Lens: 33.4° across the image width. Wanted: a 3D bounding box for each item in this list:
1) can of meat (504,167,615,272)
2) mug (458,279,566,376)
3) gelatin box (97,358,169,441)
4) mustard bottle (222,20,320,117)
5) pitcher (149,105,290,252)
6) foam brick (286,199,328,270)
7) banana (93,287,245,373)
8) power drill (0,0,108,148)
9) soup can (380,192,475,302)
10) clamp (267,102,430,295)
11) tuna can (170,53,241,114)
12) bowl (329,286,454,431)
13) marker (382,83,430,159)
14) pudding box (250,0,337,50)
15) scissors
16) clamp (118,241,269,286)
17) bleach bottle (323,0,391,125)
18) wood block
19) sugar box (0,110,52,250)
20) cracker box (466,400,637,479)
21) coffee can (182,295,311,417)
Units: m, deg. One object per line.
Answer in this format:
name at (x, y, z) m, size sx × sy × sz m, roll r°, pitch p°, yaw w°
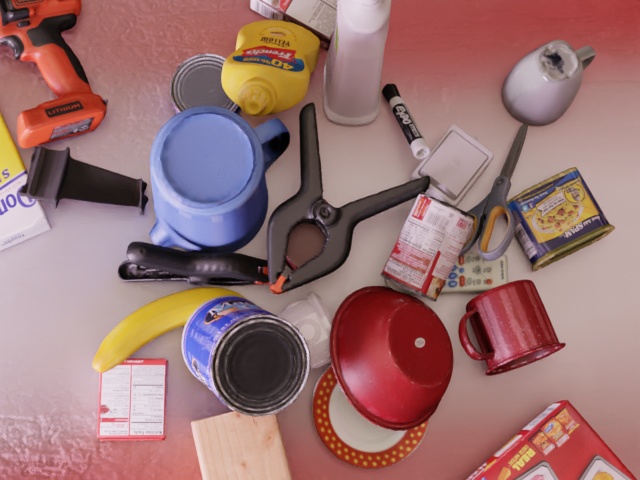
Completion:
can of meat at (0.269, -0.025, 1.217) m, size 0.102 × 0.057 × 0.084 m, roll -25°, pitch 78°, yaw -8°
mug at (0.200, 0.097, 1.166) m, size 0.117 × 0.093 × 0.081 m, roll -11°, pitch 72°, yaw -27°
gelatin box at (-0.204, 0.175, 1.167) m, size 0.073 × 0.030 × 0.089 m, roll 0°, pitch 76°, yaw -4°
mustard bottle at (-0.058, -0.185, 1.182) m, size 0.096 × 0.058 × 0.191 m, roll 12°, pitch 32°, yaw 1°
pitcher at (-0.107, -0.068, 1.116) m, size 0.145 × 0.243 × 0.149 m, roll 8°, pitch 82°, yaw -4°
foam brick at (-0.008, 0.001, 1.203) m, size 0.078 × 0.051 × 0.053 m, roll -40°, pitch 84°, yaw -10°
banana at (-0.157, 0.091, 1.172) m, size 0.197 × 0.037 × 0.070 m, roll -12°, pitch 62°, yaw -15°
power drill at (-0.336, -0.202, 1.210) m, size 0.184 × 0.057 × 0.188 m, roll -19°, pitch 80°, yaw -27°
soup can at (0.117, 0.007, 1.157) m, size 0.068 × 0.068 × 0.102 m, roll 25°, pitch 94°, yaw 3°
clamp at (0.015, -0.027, 1.164) m, size 0.164 × 0.036 × 0.210 m, roll 25°, pitch 79°, yaw 0°
tuna can at (-0.131, -0.172, 1.246) m, size 0.086 × 0.034 × 0.086 m, roll 0°, pitch 77°, yaw -2°
bowl at (0.090, 0.119, 1.138) m, size 0.161 × 0.055 × 0.162 m, roll 16°, pitch 62°, yaw -32°
marker at (0.098, -0.140, 1.230) m, size 0.020 × 0.020 × 0.121 m, roll -17°, pitch 50°, yaw -6°
pudding box at (-0.014, -0.294, 1.277) m, size 0.113 × 0.039 × 0.090 m, roll 30°, pitch 77°, yaw 2°
scissors at (0.190, -0.051, 1.217) m, size 0.096 × 0.016 × 0.201 m, roll -20°, pitch 39°, yaw 32°
clamp at (-0.142, 0.032, 1.179) m, size 0.171 × 0.120 × 0.039 m, roll 10°, pitch 80°, yaw -22°
bleach bottle at (0.042, -0.212, 1.151) m, size 0.068 × 0.251 × 0.102 m, roll 1°, pitch 77°, yaw -2°
wood block at (-0.068, 0.283, 1.116) m, size 0.090 × 0.091 × 0.206 m, roll -13°, pitch 78°, yaw -5°
sugar box at (-0.382, -0.077, 1.208) m, size 0.093 × 0.048 × 0.176 m, roll -25°, pitch 78°, yaw -11°
cracker box at (0.266, 0.304, 1.135) m, size 0.164 × 0.072 × 0.214 m, roll -39°, pitch 83°, yaw -9°
coffee can at (-0.079, 0.117, 1.105) m, size 0.102 × 0.140 × 0.103 m, roll -2°, pitch 95°, yaw -19°
